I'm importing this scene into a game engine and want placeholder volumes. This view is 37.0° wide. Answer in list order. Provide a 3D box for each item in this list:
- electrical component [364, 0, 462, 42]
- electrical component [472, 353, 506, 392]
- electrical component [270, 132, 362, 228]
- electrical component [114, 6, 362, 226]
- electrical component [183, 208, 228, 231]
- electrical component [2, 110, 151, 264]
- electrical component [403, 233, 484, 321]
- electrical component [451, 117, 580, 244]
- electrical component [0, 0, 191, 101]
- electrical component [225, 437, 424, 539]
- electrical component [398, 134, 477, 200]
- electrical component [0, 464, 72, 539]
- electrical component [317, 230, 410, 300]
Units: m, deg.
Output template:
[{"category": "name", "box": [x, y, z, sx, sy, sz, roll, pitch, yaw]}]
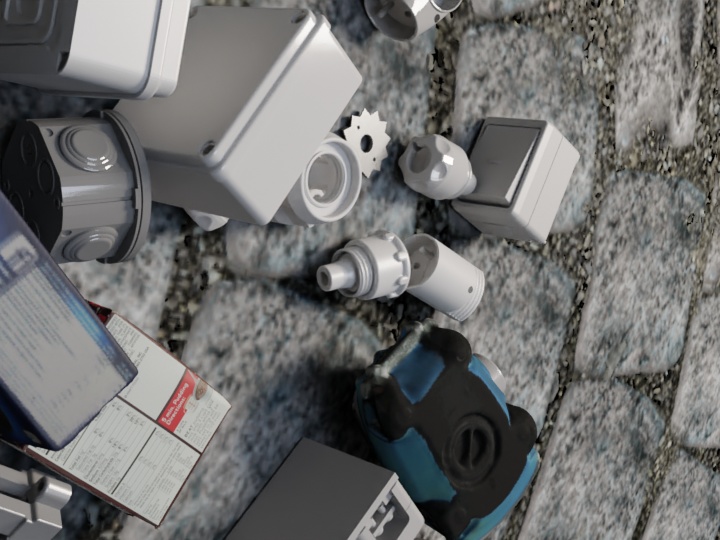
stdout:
[{"category": "electrical component", "box": [0.035, -0.209, 0.722, 0.077, 0.044, 0.079, -51, 130, -25]}, {"category": "electrical component", "box": [0.085, 0.094, 0.848, 0.046, 0.040, 0.040, -38, 124, -26]}, {"category": "electrical component", "box": [-0.037, -0.059, 0.673, 0.058, 0.057, 0.078, -54, 131, -23]}, {"category": "electrical component", "box": [-0.073, -0.088, 0.593, 0.108, 0.109, 0.056, -58, 136, -19]}, {"category": "electrical component", "box": [-0.077, -0.053, 0.637, 0.061, 0.035, 0.035, -40, 130, 1]}, {"category": "electrical component", "box": [-0.145, -0.041, 0.551, 0.051, 0.080, 0.080, -9, 106, -39]}, {"category": "electrical component", "box": [0.063, 0.008, 0.801, 0.081, 0.043, 0.043, 31, 77, -45]}, {"category": "electrical component", "box": [0.120, -0.077, 0.827, 0.061, 0.062, 0.096, 34, 74, -44]}, {"category": "electrical component", "box": [-0.135, -0.124, 0.516, 0.057, 0.113, 0.078, 8, 93, -44]}, {"category": "electrical component", "box": [-0.038, 0.196, 0.706, 0.150, 0.089, 0.061, -51, 130, -25]}, {"category": "electrical component", "box": [0.061, -0.071, 0.781, 0.062, 0.043, 0.043, 20, 84, -48]}, {"category": "electrical component", "box": [-0.193, 0.125, 0.557, 0.066, 0.048, 0.055, -45, 129, 15]}, {"category": "electrical component", "box": [0.000, 0.000, 0.735, 0.062, 0.048, 0.048, -14, 109, -36]}]
